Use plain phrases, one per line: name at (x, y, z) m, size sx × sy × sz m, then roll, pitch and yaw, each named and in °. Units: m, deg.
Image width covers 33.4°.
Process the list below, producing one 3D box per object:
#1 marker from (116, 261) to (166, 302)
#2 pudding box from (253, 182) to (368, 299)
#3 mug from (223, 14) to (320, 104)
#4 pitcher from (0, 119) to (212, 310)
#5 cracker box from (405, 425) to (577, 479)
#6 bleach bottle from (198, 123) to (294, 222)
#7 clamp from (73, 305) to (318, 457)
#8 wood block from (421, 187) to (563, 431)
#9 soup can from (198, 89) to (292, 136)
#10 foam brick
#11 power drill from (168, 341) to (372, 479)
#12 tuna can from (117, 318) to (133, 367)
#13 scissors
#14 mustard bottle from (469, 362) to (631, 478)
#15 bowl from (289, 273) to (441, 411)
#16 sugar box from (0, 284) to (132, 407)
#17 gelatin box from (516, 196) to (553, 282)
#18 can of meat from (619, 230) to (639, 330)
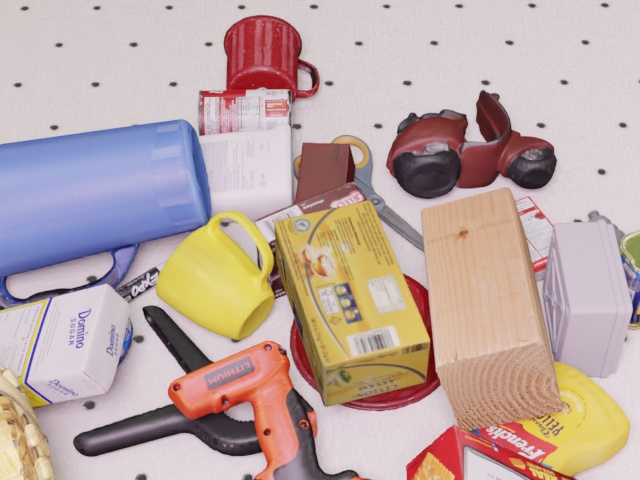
marker at (-0.176, 0.043, 1.064) m, size 0.121 × 0.020 × 0.020 m, roll -33°, pitch 56°, yaw -25°
pudding box at (-0.007, 0.001, 1.052) m, size 0.113 × 0.090 × 0.039 m, roll -20°, pitch 51°, yaw -15°
mug at (-0.055, -0.194, 1.229) m, size 0.117 × 0.093 × 0.081 m, roll 15°, pitch 51°, yaw -20°
pitcher at (-0.230, -0.032, 1.031) m, size 0.243 × 0.149 × 0.145 m, roll -11°, pitch 51°, yaw 1°
cracker box at (0.149, 0.257, 0.757) m, size 0.164 × 0.072 × 0.213 m, roll 27°, pitch 36°, yaw -22°
bleach bottle at (-0.154, -0.066, 1.126) m, size 0.251 × 0.068 × 0.102 m, roll -2°, pitch 61°, yaw 1°
clamp at (-0.107, 0.150, 0.959) m, size 0.210 × 0.036 × 0.164 m, roll 17°, pitch 54°, yaw 18°
wood block at (0.149, 0.057, 0.952) m, size 0.091 × 0.090 × 0.206 m, roll -15°, pitch 38°, yaw 13°
soup can at (-0.082, -0.133, 1.182) m, size 0.102 × 0.068 × 0.068 m, roll -1°, pitch 49°, yaw -1°
foam brick at (0.006, -0.056, 1.111) m, size 0.053 × 0.051 × 0.078 m, roll 3°, pitch 65°, yaw 10°
power drill at (-0.057, 0.192, 0.882) m, size 0.184 × 0.057 × 0.188 m, roll -23°, pitch 73°, yaw -12°
tuna can at (-0.217, 0.093, 0.990) m, size 0.086 × 0.033 × 0.086 m, roll -20°, pitch 45°, yaw 21°
scissors at (0.064, -0.054, 1.145) m, size 0.202 × 0.016 × 0.096 m, roll 27°, pitch 60°, yaw 22°
mustard bottle at (0.166, 0.186, 0.911) m, size 0.191 × 0.058 × 0.096 m, roll -30°, pitch 52°, yaw -22°
bowl at (0.051, 0.079, 1.007) m, size 0.162 × 0.055 × 0.162 m, roll -1°, pitch 50°, yaw 1°
sugar box at (-0.257, 0.102, 0.950) m, size 0.176 × 0.048 × 0.093 m, roll -11°, pitch 49°, yaw 24°
gelatin box at (0.203, 0.003, 1.087) m, size 0.073 × 0.030 × 0.089 m, roll -21°, pitch 53°, yaw -15°
can of meat at (0.328, 0.029, 1.027) m, size 0.102 × 0.084 × 0.057 m, roll -20°, pitch 51°, yaw -15°
